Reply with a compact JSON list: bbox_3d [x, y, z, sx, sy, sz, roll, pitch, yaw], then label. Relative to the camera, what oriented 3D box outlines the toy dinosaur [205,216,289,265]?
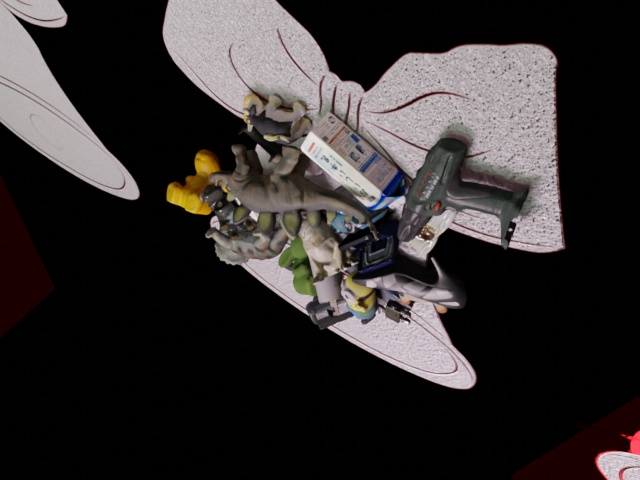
[{"bbox_3d":[-0.187,0.002,1.579,0.405,0.131,0.192,7,151,37],"label":"toy dinosaur"}]

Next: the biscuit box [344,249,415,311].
[{"bbox_3d":[0.156,0.103,1.373,0.203,0.059,0.062,37,152,4],"label":"biscuit box"}]

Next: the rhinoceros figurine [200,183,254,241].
[{"bbox_3d":[-0.245,-0.078,1.414,0.112,0.073,0.190,57,179,30],"label":"rhinoceros figurine"}]

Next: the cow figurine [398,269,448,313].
[{"bbox_3d":[0.210,0.092,1.272,0.195,0.085,0.127,11,139,35],"label":"cow figurine"}]

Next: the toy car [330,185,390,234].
[{"bbox_3d":[0.073,-0.077,1.189,0.102,0.109,0.162,64,159,-9],"label":"toy car"}]

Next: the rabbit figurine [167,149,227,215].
[{"bbox_3d":[-0.311,-0.159,1.469,0.122,0.173,0.162,21,-171,39],"label":"rabbit figurine"}]

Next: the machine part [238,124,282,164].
[{"bbox_3d":[-0.128,-0.224,1.268,0.139,0.039,0.084,39,159,-3],"label":"machine part"}]

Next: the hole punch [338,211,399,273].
[{"bbox_3d":[0.121,0.005,1.205,0.092,0.116,0.142,50,137,-11],"label":"hole punch"}]

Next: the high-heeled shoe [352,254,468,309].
[{"bbox_3d":[0.201,0.106,1.203,0.249,0.086,0.145,-14,118,38],"label":"high-heeled shoe"}]

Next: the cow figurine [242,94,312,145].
[{"bbox_3d":[-0.111,-0.253,1.145,0.168,0.098,0.068,22,153,28],"label":"cow figurine"}]

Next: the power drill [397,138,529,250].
[{"bbox_3d":[0.257,-0.059,0.977,0.207,0.086,0.231,27,129,23],"label":"power drill"}]

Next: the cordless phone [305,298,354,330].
[{"bbox_3d":[0.038,0.193,1.616,0.184,0.147,0.088,-42,-71,-86],"label":"cordless phone"}]

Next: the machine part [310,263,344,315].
[{"bbox_3d":[0.017,0.074,1.391,0.079,0.079,0.243,-26,74,59],"label":"machine part"}]

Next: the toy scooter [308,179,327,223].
[{"bbox_3d":[-0.038,-0.092,1.314,0.183,0.075,0.135,53,148,-14],"label":"toy scooter"}]

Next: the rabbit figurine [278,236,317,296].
[{"bbox_3d":[-0.036,0.054,1.492,0.159,0.121,0.170,5,110,53],"label":"rabbit figurine"}]

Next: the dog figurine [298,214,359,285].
[{"bbox_3d":[0.000,-0.005,1.283,0.190,0.121,0.172,64,-178,4],"label":"dog figurine"}]

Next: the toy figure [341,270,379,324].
[{"bbox_3d":[0.104,0.139,1.338,0.082,0.089,0.180,28,160,33],"label":"toy figure"}]

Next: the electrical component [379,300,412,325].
[{"bbox_3d":[0.188,0.180,1.360,0.094,0.021,0.063,26,150,24],"label":"electrical component"}]

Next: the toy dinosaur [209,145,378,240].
[{"bbox_3d":[-0.077,-0.100,1.168,0.472,0.198,0.105,10,-179,33],"label":"toy dinosaur"}]

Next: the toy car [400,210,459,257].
[{"bbox_3d":[0.224,-0.034,1.109,0.073,0.056,0.201,34,151,9],"label":"toy car"}]
